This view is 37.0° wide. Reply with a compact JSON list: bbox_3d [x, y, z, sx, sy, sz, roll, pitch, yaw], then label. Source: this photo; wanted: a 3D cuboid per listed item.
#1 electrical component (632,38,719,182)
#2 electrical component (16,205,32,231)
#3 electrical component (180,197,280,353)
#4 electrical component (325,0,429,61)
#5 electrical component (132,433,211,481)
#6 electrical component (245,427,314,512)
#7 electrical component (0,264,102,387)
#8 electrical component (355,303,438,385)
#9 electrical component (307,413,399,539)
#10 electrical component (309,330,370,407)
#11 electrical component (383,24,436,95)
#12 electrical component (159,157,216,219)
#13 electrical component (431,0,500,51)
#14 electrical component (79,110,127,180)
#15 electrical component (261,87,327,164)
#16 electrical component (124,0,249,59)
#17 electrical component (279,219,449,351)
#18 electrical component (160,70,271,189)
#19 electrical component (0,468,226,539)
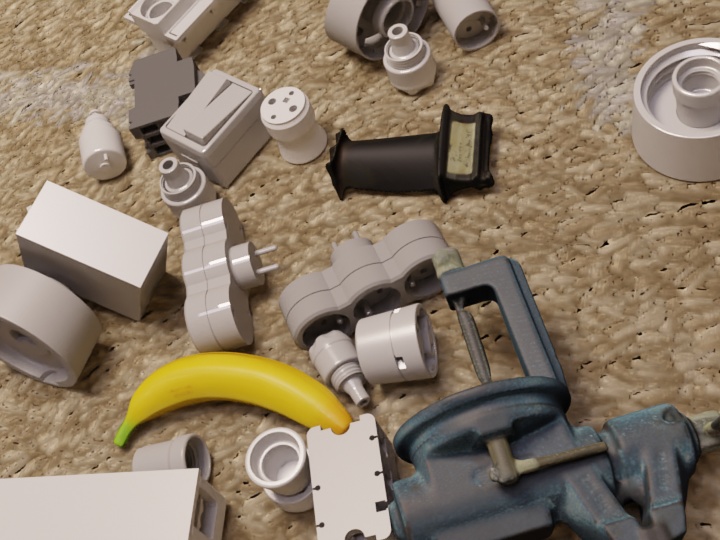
[{"bbox_3d":[0.260,-0.128,0.819,0.108,0.060,0.108,-9,56,14],"label":"electrical component"},{"bbox_3d":[-0.261,-0.026,0.954,0.064,0.042,0.081,-31,54,-6],"label":"electrical component"},{"bbox_3d":[-0.101,-0.001,0.872,0.074,0.052,0.138,-16,54,9],"label":"electrical component"},{"bbox_3d":[0.013,-0.239,0.962,0.099,0.099,0.064,-43,61,-10],"label":"electrical component"},{"bbox_3d":[-0.140,0.145,0.800,0.046,0.040,0.040,-13,55,20],"label":"electrical component"},{"bbox_3d":[-0.051,0.142,0.759,0.045,0.055,0.045,-9,56,14],"label":"electrical component"},{"bbox_3d":[-0.262,0.040,0.874,0.108,0.108,0.060,12,57,26],"label":"electrical component"},{"bbox_3d":[0.027,0.056,0.789,0.047,0.055,0.055,-13,55,17],"label":"electrical component"},{"bbox_3d":[0.000,0.154,0.733,0.050,0.055,0.089,-16,54,10],"label":"electrical component"},{"bbox_3d":[-0.011,0.076,0.801,0.035,0.035,0.061,-33,55,-3],"label":"electrical component"},{"bbox_3d":[0.041,-0.186,0.936,0.043,0.062,0.043,-9,56,14],"label":"electrical component"},{"bbox_3d":[-0.153,-0.073,0.932,0.043,0.062,0.043,-9,56,14],"label":"electrical component"},{"bbox_3d":[0.090,-0.239,0.964,0.043,0.043,0.081,-25,53,3],"label":"electrical component"},{"bbox_3d":[-0.244,-0.120,1.009,0.040,0.040,0.078,-23,53,4],"label":"electrical component"},{"bbox_3d":[-0.058,-0.126,0.936,0.045,0.055,0.045,-9,56,14],"label":"electrical component"},{"bbox_3d":[-0.161,-0.269,1.062,0.079,0.063,0.121,29,71,32],"label":"electrical component"},{"bbox_3d":[0.000,0.000,0.835,0.138,0.052,0.073,-27,53,1],"label":"electrical component"},{"bbox_3d":[-0.122,-0.134,0.961,0.062,0.061,0.096,28,71,32],"label":"electrical component"},{"bbox_3d":[-0.195,0.206,0.766,0.186,0.060,0.105,-6,57,16],"label":"electrical component"}]
